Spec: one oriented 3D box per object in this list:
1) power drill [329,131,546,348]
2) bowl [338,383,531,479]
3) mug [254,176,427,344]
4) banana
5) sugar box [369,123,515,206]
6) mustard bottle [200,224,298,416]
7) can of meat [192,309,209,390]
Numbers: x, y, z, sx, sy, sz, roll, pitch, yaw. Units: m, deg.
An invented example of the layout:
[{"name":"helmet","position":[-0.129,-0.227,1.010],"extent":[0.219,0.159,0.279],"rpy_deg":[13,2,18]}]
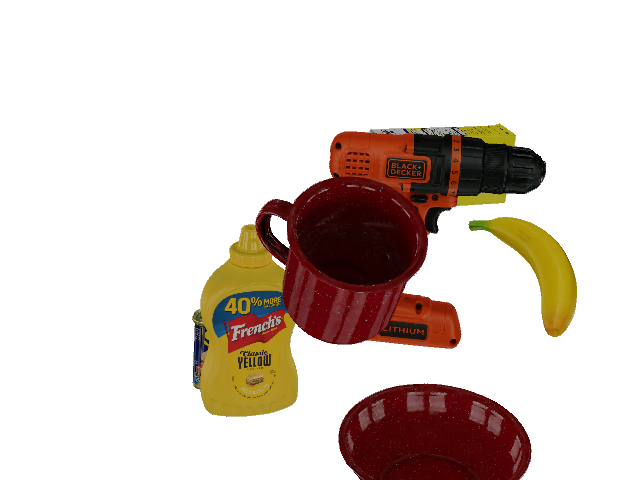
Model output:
[{"name":"power drill","position":[0.095,-0.002,0.934],"extent":[0.184,0.188,0.057],"rpy_deg":[6,17,5]},{"name":"bowl","position":[0.095,0.189,0.909],"extent":[0.162,0.055,0.162],"rpy_deg":[0,28,0]},{"name":"mug","position":[0.007,0.012,0.722],"extent":[0.117,0.093,0.082],"rpy_deg":[26,-36,8]},{"name":"banana","position":[0.227,0.028,1.122],"extent":[0.069,0.037,0.198],"rpy_deg":[-29,38,0]},{"name":"sugar box","position":[0.142,-0.088,1.280],"extent":[0.176,0.093,0.048],"rpy_deg":[-6,26,-21]},{"name":"mustard bottle","position":[-0.068,0.076,1.040],"extent":[0.096,0.192,0.058],"rpy_deg":[-3,22,-13]},{"name":"can of meat","position":[-0.099,0.129,1.242],"extent":[0.102,0.084,0.057],"rpy_deg":[4,13,0]}]
